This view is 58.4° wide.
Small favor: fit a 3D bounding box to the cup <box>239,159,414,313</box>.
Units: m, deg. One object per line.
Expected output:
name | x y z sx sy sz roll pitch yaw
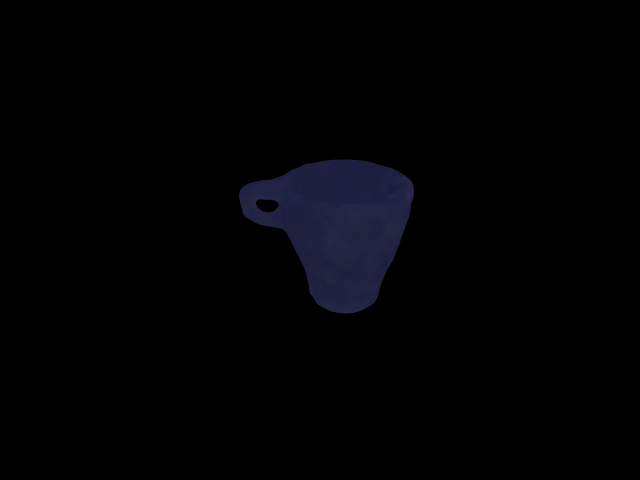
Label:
cup | 0.004 0.001 0.400 0.117 0.095 0.091 1 28 3
